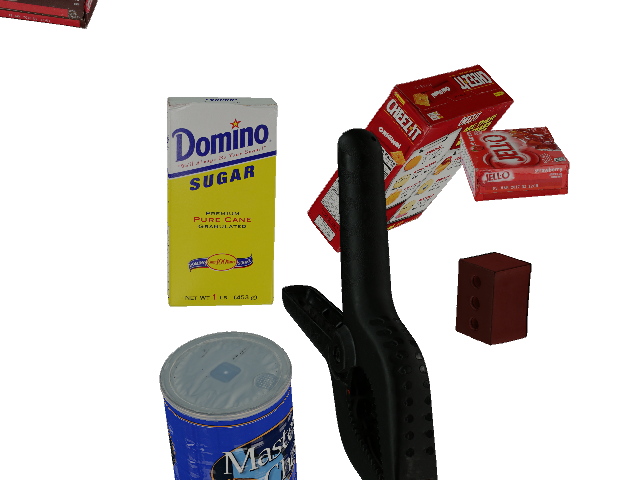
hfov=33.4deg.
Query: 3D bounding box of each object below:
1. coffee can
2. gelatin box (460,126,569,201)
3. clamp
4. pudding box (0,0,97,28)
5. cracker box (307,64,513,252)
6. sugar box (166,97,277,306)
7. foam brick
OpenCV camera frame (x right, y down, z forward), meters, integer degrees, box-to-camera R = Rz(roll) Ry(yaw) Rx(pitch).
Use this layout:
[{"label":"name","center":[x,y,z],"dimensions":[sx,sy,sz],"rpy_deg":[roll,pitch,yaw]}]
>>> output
[{"label":"coffee can","center":[-0.071,0.159,0.861],"dimensions":[0.103,0.140,0.103],"rpy_deg":[-2,32,1]},{"label":"gelatin box","center":[0.154,-0.063,0.854],"dimensions":[0.073,0.030,0.089],"rpy_deg":[-3,25,1]},{"label":"clamp","center":[0.026,0.053,0.598],"dimensions":[0.036,0.210,0.165],"rpy_deg":[-3,-44,-19]},{"label":"pudding box","center":[-0.232,-0.224,0.904],"dimensions":[0.090,0.039,0.113],"rpy_deg":[8,36,-5]},{"label":"cracker box","center":[0.099,-0.095,1.221],"dimensions":[0.163,0.072,0.214],"rpy_deg":[-22,-24,-45]},{"label":"sugar box","center":[-0.085,-0.033,0.915],"dimensions":[0.093,0.176,0.048],"rpy_deg":[-1,16,-9]},{"label":"foam brick","center":[0.169,0.056,1.048],"dimensions":[0.051,0.078,0.053],"rpy_deg":[-11,19,-34]}]
